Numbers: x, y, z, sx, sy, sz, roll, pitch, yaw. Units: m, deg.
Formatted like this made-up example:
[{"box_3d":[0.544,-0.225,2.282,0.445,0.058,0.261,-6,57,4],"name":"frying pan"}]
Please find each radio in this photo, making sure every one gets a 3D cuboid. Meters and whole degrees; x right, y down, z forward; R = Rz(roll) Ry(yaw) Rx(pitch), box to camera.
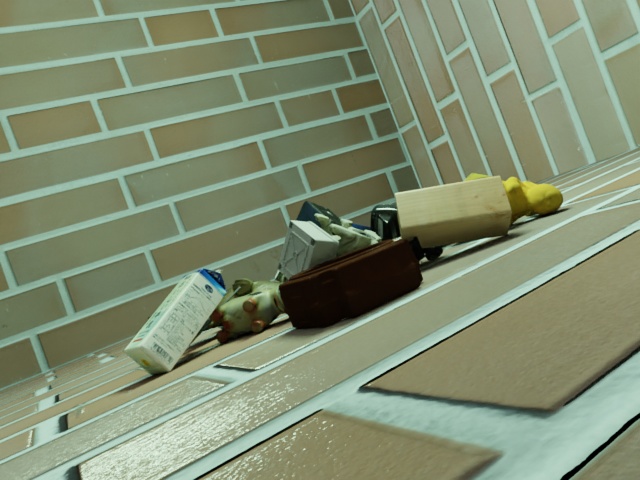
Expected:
[{"box_3d":[-0.003,-0.004,1.286,0.073,0.131,0.230,20,10,-23],"name":"radio"}]

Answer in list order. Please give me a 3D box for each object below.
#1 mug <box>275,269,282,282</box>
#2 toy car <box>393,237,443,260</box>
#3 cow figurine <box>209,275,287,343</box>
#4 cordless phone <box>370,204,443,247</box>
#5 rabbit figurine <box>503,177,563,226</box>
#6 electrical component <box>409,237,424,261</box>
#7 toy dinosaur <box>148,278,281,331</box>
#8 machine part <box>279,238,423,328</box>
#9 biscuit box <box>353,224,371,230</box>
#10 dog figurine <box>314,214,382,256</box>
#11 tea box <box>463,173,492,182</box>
[{"box_3d":[-0.048,0.079,1.359,0.080,0.107,0.109,-58,6,36],"name":"mug"},{"box_3d":[0.158,0.022,1.124,0.202,0.089,0.053,-19,-35,-5],"name":"toy car"},{"box_3d":[-0.111,0.133,1.068,0.195,0.085,0.127,-22,5,30],"name":"cow figurine"},{"box_3d":[0.210,-0.018,1.238,0.184,0.146,0.089,-11,23,-19],"name":"cordless phone"},{"box_3d":[0.448,-0.081,1.186,0.173,0.121,0.162,-4,0,36],"name":"rabbit figurine"},{"box_3d":[0.138,0.042,1.039,0.119,0.047,0.075,-15,22,30],"name":"electrical component"},{"box_3d":[-0.160,0.140,1.236,0.472,0.105,0.198,-10,-4,3],"name":"toy dinosaur"},{"box_3d":[0.047,0.069,0.883,0.201,0.087,0.201,-19,-1,-27],"name":"machine part"},{"box_3d":[0.130,-0.002,1.494,0.203,0.063,0.059,11,-14,-10],"name":"biscuit box"},{"box_3d":[0.035,0.062,1.084,0.121,0.190,0.172,12,11,-29],"name":"dog figurine"},{"box_3d":[0.357,-0.081,1.280,0.068,0.098,0.169,16,36,35],"name":"tea box"}]
